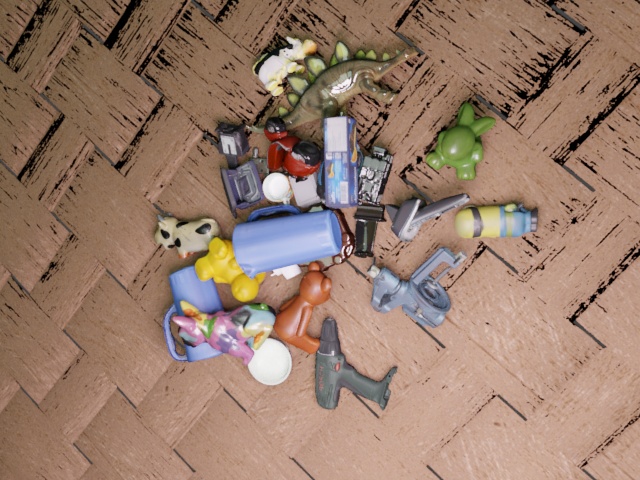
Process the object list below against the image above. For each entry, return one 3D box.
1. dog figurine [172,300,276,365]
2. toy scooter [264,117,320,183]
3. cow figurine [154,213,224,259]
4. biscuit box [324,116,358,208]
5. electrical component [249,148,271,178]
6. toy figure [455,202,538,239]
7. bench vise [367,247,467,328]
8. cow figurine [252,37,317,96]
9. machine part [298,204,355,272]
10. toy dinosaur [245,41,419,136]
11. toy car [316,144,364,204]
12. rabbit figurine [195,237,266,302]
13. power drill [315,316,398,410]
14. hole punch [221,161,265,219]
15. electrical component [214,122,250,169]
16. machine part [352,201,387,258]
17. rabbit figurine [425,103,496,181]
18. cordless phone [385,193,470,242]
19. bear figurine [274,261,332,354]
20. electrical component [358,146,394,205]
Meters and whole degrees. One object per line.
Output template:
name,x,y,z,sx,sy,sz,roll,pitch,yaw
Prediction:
dog figurine,-0.238,0.199,1.296,0.219,0.108,0.191,28,115,-13
toy scooter,-0.079,-0.200,1.304,0.184,0.075,0.135,43,134,22
cow figurine,-0.360,-0.018,1.443,0.195,0.085,0.127,-9,97,19
biscuit box,0.048,-0.173,1.211,0.059,0.063,0.202,0,95,23
electrical component,-0.154,-0.193,1.404,0.063,0.021,0.094,2,93,16
toy figure,0.399,-0.044,1.218,0.180,0.089,0.082,1,87,19
bench vise,0.234,0.093,1.248,0.223,0.129,0.240,42,121,2
cow figurine,-0.089,-0.453,1.350,0.167,0.068,0.098,-41,76,14
machine part,-0.003,-0.004,1.355,0.180,0.056,0.179,1,93,17
toy dinosaur,0.020,-0.350,1.309,0.471,0.105,0.198,-29,79,17
toy car,0.058,-0.161,1.301,0.109,0.103,0.161,13,100,29
rabbit figurine,-0.214,0.093,1.370,0.122,0.162,0.173,-50,58,11
power drill,0.084,0.323,1.337,0.207,0.086,0.231,13,98,11
hole punch,-0.204,-0.136,1.385,0.092,0.116,0.142,-20,90,-15
electrical component,-0.226,-0.244,1.405,0.075,0.048,0.119,7,133,18
machine part,0.117,-0.023,1.324,0.084,0.039,0.138,10,86,10
rabbit figurine,0.319,-0.212,1.189,0.121,0.170,0.159,35,103,11
cordless phone,0.254,-0.065,1.229,0.184,0.146,0.088,-21,79,17
bear figurine,-0.025,0.163,1.324,0.196,0.131,0.120,-53,43,5
electrical component,0.131,-0.153,1.277,0.058,0.115,0.134,17,98,10
